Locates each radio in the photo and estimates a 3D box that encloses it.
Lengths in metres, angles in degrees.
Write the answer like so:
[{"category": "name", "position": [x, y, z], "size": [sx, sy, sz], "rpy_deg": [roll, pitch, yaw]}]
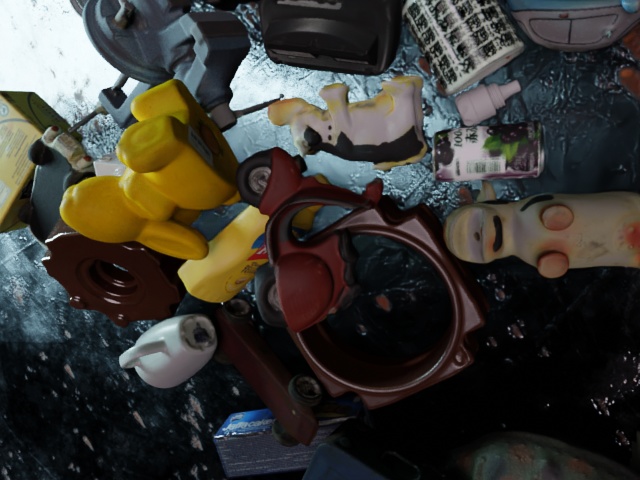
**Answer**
[{"category": "radio", "position": [0.086, 0.297, 0.557], "size": [0.230, 0.073, 0.131], "rpy_deg": [24, 108, 23]}]

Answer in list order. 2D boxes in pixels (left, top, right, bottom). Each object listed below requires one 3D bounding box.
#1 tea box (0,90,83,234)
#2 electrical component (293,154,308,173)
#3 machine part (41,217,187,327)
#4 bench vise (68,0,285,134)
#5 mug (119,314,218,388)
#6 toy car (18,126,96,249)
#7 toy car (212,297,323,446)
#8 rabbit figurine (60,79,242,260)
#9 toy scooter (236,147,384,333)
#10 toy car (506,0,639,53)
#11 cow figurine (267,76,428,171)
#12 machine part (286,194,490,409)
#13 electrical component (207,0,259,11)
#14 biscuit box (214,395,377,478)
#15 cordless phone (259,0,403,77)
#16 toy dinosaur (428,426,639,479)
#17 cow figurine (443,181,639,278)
[{"category": "tea box", "position": [-0.405, -0.101, 0.712], "size": [0.098, 0.068, 0.169], "rpy_deg": [44, 109, 3]}, {"category": "electrical component", "position": [-0.045, -0.074, 0.590], "size": [0.063, 0.094, 0.021], "rpy_deg": [-18, 102, 23]}, {"category": "machine part", "position": [-0.247, 0.035, 0.660], "size": [0.179, 0.056, 0.179], "rpy_deg": [6, 134, 6]}, {"category": "bench vise", "position": [-0.184, -0.191, 0.603], "size": [0.241, 0.129, 0.223], "rpy_deg": [-30, 102, 41]}, {"category": "mug", "position": [-0.182, 0.129, 0.659], "size": [0.107, 0.109, 0.081], "rpy_deg": [-36, 60, 40]}, {"category": "toy car", "position": [-0.331, -0.057, 0.681], "size": [0.073, 0.056, 0.201], "rpy_deg": [41, 131, 4]}, {"category": "toy car", "position": [-0.064, 0.153, 0.640], "size": [0.202, 0.053, 0.089], "rpy_deg": [40, 124, 31]}, {"category": "rabbit figurine", "position": [-0.170, -0.053, 0.539], "size": [0.173, 0.162, 0.122], "rpy_deg": [-28, 50, 9]}, {"category": "toy scooter", "position": [-0.001, -0.002, 0.516], "size": [0.135, 0.075, 0.183], "rpy_deg": [-7, 101, 7]}, {"category": "toy car", "position": [0.230, -0.219, 0.472], "size": [0.162, 0.109, 0.102], "rpy_deg": [5, 122, 25]}, {"category": "cow figurine", "position": [0.028, -0.119, 0.576], "size": [0.168, 0.068, 0.098], "rpy_deg": [-3, 108, 19]}, {"category": "machine part", "position": [0.064, 0.068, 0.594], "size": [0.201, 0.087, 0.201], "rpy_deg": [-31, 92, 22]}, {"category": "electrical component", "position": [-0.091, -0.315, 0.577], "size": [0.075, 0.048, 0.119], "rpy_deg": [-6, 100, 18]}, {"category": "biscuit box", "position": [-0.032, 0.247, 0.677], "size": [0.203, 0.059, 0.062], "rpy_deg": [-14, 99, 19]}, {"category": "cordless phone", "position": [0.017, -0.268, 0.546], "size": [0.147, 0.088, 0.184], "rpy_deg": [11, 94, 12]}, {"category": "toy dinosaur", "position": [0.247, 0.265, 0.570], "size": [0.405, 0.131, 0.192], "rpy_deg": [10, 92, 20]}, {"category": "cow figurine", "position": [0.218, -0.013, 0.521], "size": [0.195, 0.127, 0.085], "rpy_deg": [-2, 102, 3]}]
